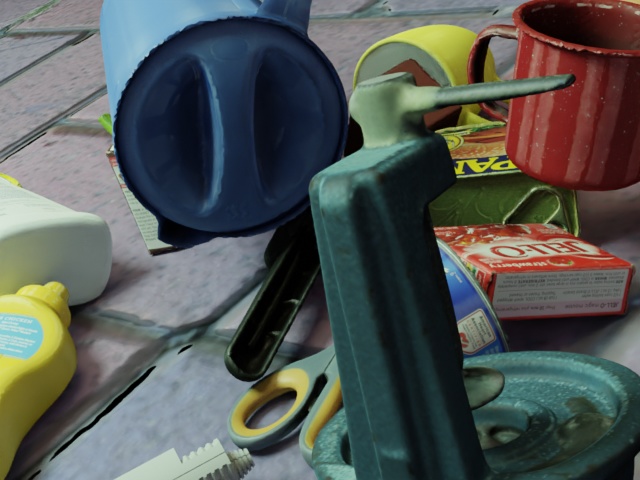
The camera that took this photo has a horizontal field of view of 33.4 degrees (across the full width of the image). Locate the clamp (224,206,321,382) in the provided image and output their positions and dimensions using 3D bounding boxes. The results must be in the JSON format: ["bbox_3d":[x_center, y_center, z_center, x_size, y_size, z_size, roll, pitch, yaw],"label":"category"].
[{"bbox_3d":[-0.004,0.001,0.650,0.164,0.036,0.210,-49,11,1],"label":"clamp"}]

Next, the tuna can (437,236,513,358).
[{"bbox_3d":[0.056,0.041,0.523,0.033,0.086,0.086,-29,29,-13],"label":"tuna can"}]

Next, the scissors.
[{"bbox_3d":[0.009,0.057,0.602,0.096,0.016,0.201,-10,29,19],"label":"scissors"}]

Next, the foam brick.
[{"bbox_3d":[0.054,-0.073,0.724,0.051,0.078,0.053,-33,69,-22],"label":"foam brick"}]

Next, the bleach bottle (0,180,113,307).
[{"bbox_3d":[-0.265,-0.019,0.815,0.102,0.068,0.251,-7,22,-40],"label":"bleach bottle"}]

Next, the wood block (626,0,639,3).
[{"bbox_3d":[0.240,-0.083,0.617,0.091,0.090,0.206,-23,28,-2],"label":"wood block"}]

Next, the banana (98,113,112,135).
[{"bbox_3d":[-0.084,-0.097,0.894,0.197,0.069,0.037,-14,1,-2],"label":"banana"}]

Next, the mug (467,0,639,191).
[{"bbox_3d":[0.134,-0.082,0.580,0.117,0.081,0.093,17,33,23],"label":"mug"}]

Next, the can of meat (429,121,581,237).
[{"bbox_3d":[0.105,-0.032,0.648,0.102,0.057,0.084,-5,28,16],"label":"can of meat"}]

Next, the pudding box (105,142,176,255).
[{"bbox_3d":[-0.115,-0.057,0.814,0.039,0.090,0.113,-12,29,15],"label":"pudding box"}]

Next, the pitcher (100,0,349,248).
[{"bbox_3d":[-0.073,-0.118,0.685,0.149,0.145,0.243,-25,31,-4],"label":"pitcher"}]

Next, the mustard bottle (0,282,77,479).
[{"bbox_3d":[-0.203,0.086,0.650,0.096,0.058,0.191,-4,32,20],"label":"mustard bottle"}]

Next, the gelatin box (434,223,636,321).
[{"bbox_3d":[0.107,0.015,0.560,0.089,0.030,0.073,-2,18,-23],"label":"gelatin box"}]

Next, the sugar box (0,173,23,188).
[{"bbox_3d":[-0.338,0.003,0.909,0.176,0.048,0.093,-40,34,-26],"label":"sugar box"}]
